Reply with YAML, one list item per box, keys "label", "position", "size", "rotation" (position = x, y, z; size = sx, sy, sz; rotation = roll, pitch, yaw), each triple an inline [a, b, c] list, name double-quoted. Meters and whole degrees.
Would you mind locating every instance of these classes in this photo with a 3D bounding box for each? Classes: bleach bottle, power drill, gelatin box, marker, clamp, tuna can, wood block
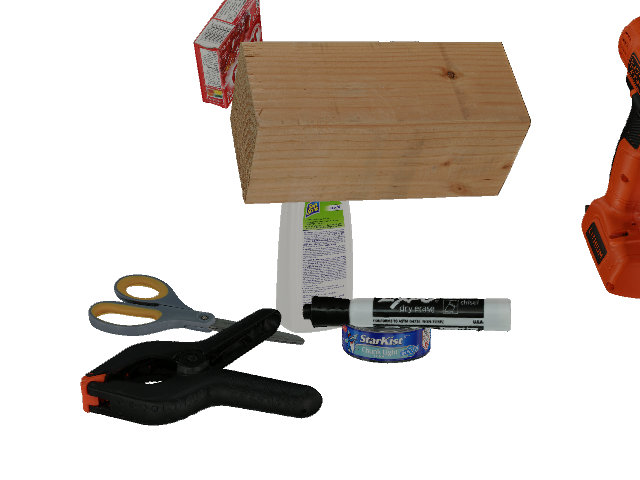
- label: "bleach bottle"
  position: [-0.001, -0.016, 1.305]
  size: [0.102, 0.251, 0.068]
  rotation: [-7, 20, -30]
- label: "power drill"
  position: [0.249, -0.051, 0.788]
  size: [0.057, 0.188, 0.184]
  rotation: [4, 36, -2]
- label: "gelatin box"
  position: [-0.084, -0.181, 1.004]
  size: [0.030, 0.089, 0.073]
  rotation: [17, -37, 15]
- label: "marker"
  position: [0.050, 0.042, 0.623]
  size: [0.121, 0.020, 0.020]
  rotation: [0, 0, 9]
- label: "clamp"
  position: [-0.091, 0.094, 0.798]
  size: [0.171, 0.039, 0.120]
  rotation: [-1, 26, -10]
- label: "tuna can"
  position: [0.062, 0.087, 1.012]
  size: [0.086, 0.034, 0.086]
  rotation: [0, 13, 0]
- label: "wood block"
  position: [0.041, -0.092, 0.818]
  size: [0.206, 0.091, 0.090]
  rotation: [-2, -36, -13]

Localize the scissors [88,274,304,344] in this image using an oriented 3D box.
- label: "scissors"
  position: [-0.118, 0.066, 1.021]
  size: [0.201, 0.016, 0.096]
  rotation: [2, 33, -6]
